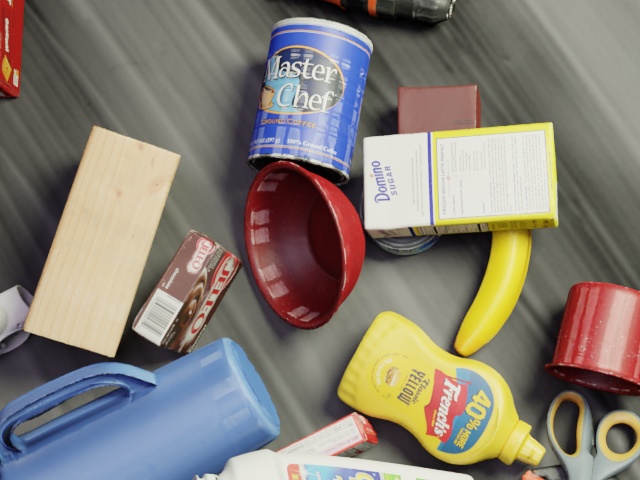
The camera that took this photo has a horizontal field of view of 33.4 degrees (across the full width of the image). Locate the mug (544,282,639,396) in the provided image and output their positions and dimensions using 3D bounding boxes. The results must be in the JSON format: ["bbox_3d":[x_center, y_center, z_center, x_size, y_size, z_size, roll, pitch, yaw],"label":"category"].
[{"bbox_3d":[0.266,0.091,0.957,0.117,0.093,0.081,21,76,-16],"label":"mug"}]

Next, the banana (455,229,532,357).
[{"bbox_3d":[0.166,0.013,1.016,0.070,0.037,0.198,-2,76,25],"label":"banana"}]

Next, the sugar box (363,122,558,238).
[{"bbox_3d":[0.130,-0.054,0.994,0.176,0.048,0.093,-3,76,15],"label":"sugar box"}]

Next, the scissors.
[{"bbox_3d":[0.242,0.221,0.925,0.096,0.016,0.201,-1,53,3],"label":"scissors"}]

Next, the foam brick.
[{"bbox_3d":[0.117,-0.119,1.045,0.078,0.051,0.053,0,79,12],"label":"foam brick"}]

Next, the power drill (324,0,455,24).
[{"bbox_3d":[0.071,-0.320,1.095,0.184,0.057,0.187,17,82,15],"label":"power drill"}]

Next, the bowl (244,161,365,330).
[{"bbox_3d":[-0.007,0.001,1.015,0.055,0.162,0.162,-13,70,-36],"label":"bowl"}]

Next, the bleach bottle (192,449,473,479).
[{"bbox_3d":[0.012,0.238,0.917,0.250,0.068,0.102,10,60,-17],"label":"bleach bottle"}]

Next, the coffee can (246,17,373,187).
[{"bbox_3d":[-0.010,-0.133,1.047,0.103,0.102,0.140,8,80,13],"label":"coffee can"}]

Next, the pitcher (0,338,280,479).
[{"bbox_3d":[-0.169,0.184,0.992,0.243,0.149,0.145,-29,73,0],"label":"pitcher"}]

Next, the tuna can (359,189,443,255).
[{"bbox_3d":[0.083,-0.029,1.041,0.086,0.033,0.086,-2,77,11],"label":"tuna can"}]

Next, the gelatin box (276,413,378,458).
[{"bbox_3d":[0.006,0.192,0.988,0.089,0.073,0.030,-28,72,5],"label":"gelatin box"}]

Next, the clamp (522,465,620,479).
[{"bbox_3d":[0.265,0.240,0.945,0.171,0.039,0.120,33,69,18],"label":"clamp"}]

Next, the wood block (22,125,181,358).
[{"bbox_3d":[-0.216,0.004,1.051,0.090,0.091,0.206,19,81,-12],"label":"wood block"}]

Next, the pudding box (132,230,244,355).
[{"bbox_3d":[-0.126,0.053,1.036,0.039,0.090,0.113,31,86,17],"label":"pudding box"}]

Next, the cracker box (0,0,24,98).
[{"bbox_3d":[-0.439,-0.236,1.172,0.214,0.072,0.164,-3,78,10],"label":"cracker box"}]

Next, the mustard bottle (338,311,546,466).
[{"bbox_3d":[0.118,0.151,0.982,0.192,0.058,0.096,29,95,15],"label":"mustard bottle"}]
